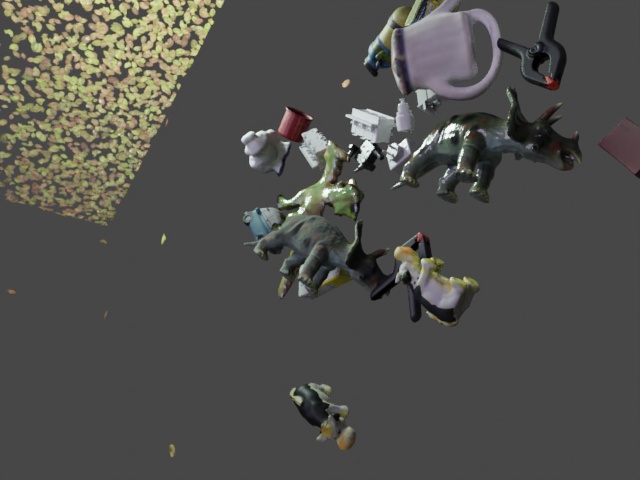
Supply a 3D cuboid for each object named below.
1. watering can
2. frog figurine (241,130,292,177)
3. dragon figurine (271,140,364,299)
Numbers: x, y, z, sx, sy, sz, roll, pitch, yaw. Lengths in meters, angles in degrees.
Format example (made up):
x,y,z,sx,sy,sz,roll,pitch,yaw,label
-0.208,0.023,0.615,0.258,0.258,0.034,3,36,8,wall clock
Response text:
x,y,z,sx,sy,sz,roll,pitch,yaw,label
0.255,-0.430,1.074,0.224,0.102,0.354,-9,66,18,watering can
-0.185,-0.285,1.624,0.135,0.158,0.125,-58,34,20,frog figurine
0.004,-0.064,1.277,0.240,0.121,0.419,-23,52,42,dragon figurine
